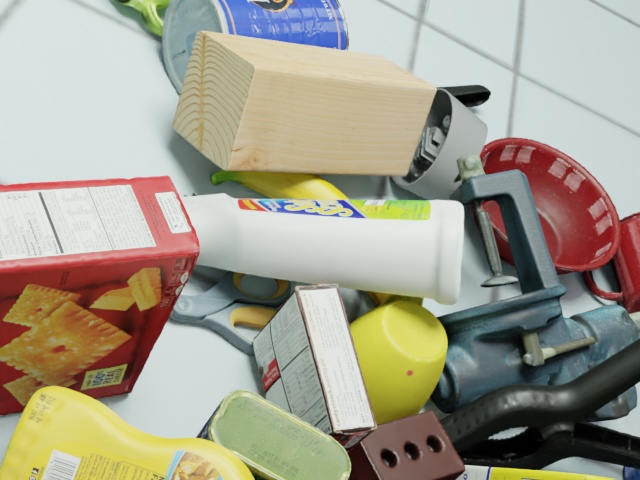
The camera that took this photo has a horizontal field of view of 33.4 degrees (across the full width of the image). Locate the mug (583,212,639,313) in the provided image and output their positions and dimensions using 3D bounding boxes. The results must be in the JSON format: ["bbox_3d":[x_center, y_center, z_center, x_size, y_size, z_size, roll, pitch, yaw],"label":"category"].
[{"bbox_3d":[0.316,0.029,1.040,0.117,0.093,0.081,-7,56,2],"label":"mug"}]

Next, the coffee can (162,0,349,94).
[{"bbox_3d":[-0.059,-0.182,0.981,0.140,0.103,0.103,-10,58,-37],"label":"coffee can"}]

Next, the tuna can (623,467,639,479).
[{"bbox_3d":[0.300,0.207,0.901,0.086,0.034,0.086,17,45,-18],"label":"tuna can"}]

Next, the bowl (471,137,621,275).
[{"bbox_3d":[0.205,-0.022,1.027,0.162,0.055,0.162,13,50,-16],"label":"bowl"}]

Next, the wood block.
[{"bbox_3d":[-0.011,-0.115,0.925,0.205,0.091,0.090,-1,29,-41],"label":"wood block"}]

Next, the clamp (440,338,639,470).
[{"bbox_3d":[0.184,0.133,0.814,0.210,0.164,0.036,-6,40,-5],"label":"clamp"}]

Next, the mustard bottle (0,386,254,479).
[{"bbox_3d":[-0.094,0.162,0.638,0.191,0.058,0.096,19,84,3],"label":"mustard bottle"}]

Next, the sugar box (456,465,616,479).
[{"bbox_3d":[0.166,0.185,0.739,0.093,0.176,0.048,16,78,-20],"label":"sugar box"}]

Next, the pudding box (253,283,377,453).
[{"bbox_3d":[-0.006,0.101,0.760,0.039,0.090,0.113,-2,62,-29],"label":"pudding box"}]

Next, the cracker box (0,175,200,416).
[{"bbox_3d":[-0.198,0.044,0.651,0.213,0.164,0.072,-6,54,-35],"label":"cracker box"}]

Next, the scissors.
[{"bbox_3d":[-0.098,0.039,0.821,0.201,0.016,0.096,19,47,-17],"label":"scissors"}]

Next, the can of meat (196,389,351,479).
[{"bbox_3d":[-0.040,0.155,0.705,0.102,0.084,0.057,30,44,-5],"label":"can of meat"}]

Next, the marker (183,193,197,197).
[{"bbox_3d":[-0.061,-0.004,0.881,0.121,0.020,0.020,29,43,-5],"label":"marker"}]

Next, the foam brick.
[{"bbox_3d":[0.056,0.165,0.777,0.078,0.051,0.053,-9,58,-37],"label":"foam brick"}]

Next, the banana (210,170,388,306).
[{"bbox_3d":[0.001,-0.015,0.921,0.198,0.037,0.069,35,68,5],"label":"banana"}]

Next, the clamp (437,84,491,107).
[{"bbox_3d":[0.104,-0.126,1.077,0.171,0.039,0.120,9,44,-16],"label":"clamp"}]

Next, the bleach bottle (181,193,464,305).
[{"bbox_3d":[-0.018,0.000,0.812,0.251,0.068,0.102,4,15,7],"label":"bleach bottle"}]
